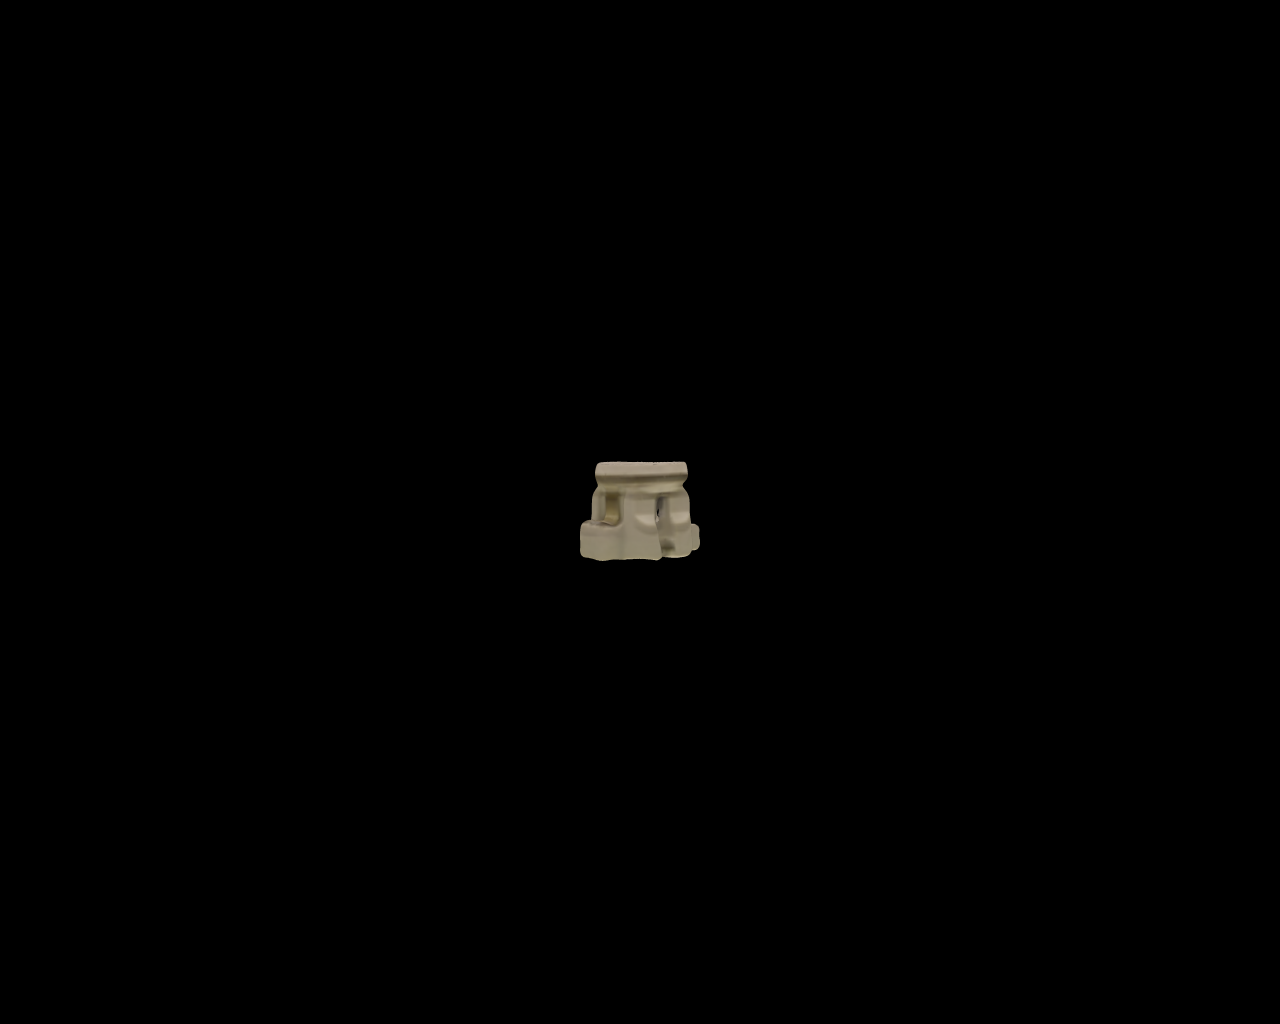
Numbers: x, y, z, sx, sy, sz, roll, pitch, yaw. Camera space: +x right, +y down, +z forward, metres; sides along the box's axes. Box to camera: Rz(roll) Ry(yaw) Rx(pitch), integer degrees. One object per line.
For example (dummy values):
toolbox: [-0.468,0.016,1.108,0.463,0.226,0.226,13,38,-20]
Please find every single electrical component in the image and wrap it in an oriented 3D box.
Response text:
electrical component: [0.001,-0.003,0.650,0.078,0.057,0.058,-3,5,-37]
